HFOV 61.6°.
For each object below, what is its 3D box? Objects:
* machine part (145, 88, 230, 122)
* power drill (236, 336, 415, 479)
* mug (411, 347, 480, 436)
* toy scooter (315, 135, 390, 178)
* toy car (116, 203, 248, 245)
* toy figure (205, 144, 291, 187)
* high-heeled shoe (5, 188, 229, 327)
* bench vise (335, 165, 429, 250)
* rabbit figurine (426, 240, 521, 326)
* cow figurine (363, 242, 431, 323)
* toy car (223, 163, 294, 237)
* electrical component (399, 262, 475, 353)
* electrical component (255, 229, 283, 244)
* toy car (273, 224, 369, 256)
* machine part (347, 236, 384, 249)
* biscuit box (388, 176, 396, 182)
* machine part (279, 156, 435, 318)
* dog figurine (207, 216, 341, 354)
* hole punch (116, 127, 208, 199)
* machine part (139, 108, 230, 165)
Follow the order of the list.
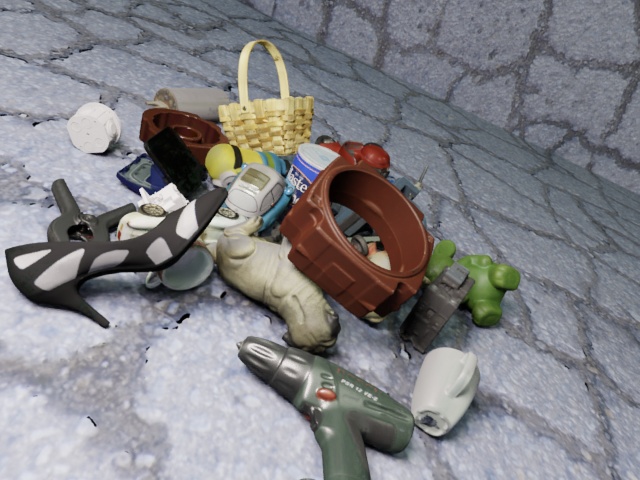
[{"bbox_3d":[-0.283,-0.300,1.205,0.079,0.079,0.243,38,30,21],"label":"machine part"},{"bbox_3d":[-0.003,0.213,0.592,0.232,0.086,0.207,24,21,-9],"label":"power drill"},{"bbox_3d":[0.172,0.204,0.721,0.081,0.109,0.107,40,42,2],"label":"mug"},{"bbox_3d":[0.080,-0.162,1.149,0.184,0.075,0.135,9,34,-23],"label":"toy scooter"},{"bbox_3d":[-0.196,-0.008,0.793,0.201,0.073,0.056,1,34,-38],"label":"toy car"},{"bbox_3d":[-0.139,-0.139,1.047,0.180,0.082,0.089,-8,59,-43],"label":"toy figure"},{"bbox_3d":[-0.239,-0.011,0.641,0.145,0.249,0.086,45,-11,-7],"label":"high-heeled shoe"},{"bbox_3d":[0.136,-0.068,1.099,0.224,0.128,0.240,39,47,7],"label":"bench vise"},{"bbox_3d":[0.259,0.060,1.006,0.170,0.121,0.159,18,22,-22],"label":"rabbit figurine"},{"bbox_3d":[0.118,0.065,0.902,0.195,0.086,0.127,-45,117,-47],"label":"cow figurine"},{"bbox_3d":[-0.113,-0.077,0.909,0.109,0.102,0.162,30,51,10],"label":"toy car"},{"bbox_3d":[0.193,0.101,0.870,0.058,0.134,0.115,35,27,13],"label":"electrical component"},{"bbox_3d":[-0.079,0.012,0.869,0.063,0.094,0.021,-4,60,8],"label":"electrical component"},{"bbox_3d":[-0.002,-0.003,0.896,0.089,0.053,0.202,-22,30,-25],"label":"toy car"},{"bbox_3d":[0.063,0.013,0.978,0.139,0.039,0.084,-7,32,-9],"label":"machine part"},{"bbox_3d":[0.097,-0.122,1.238,0.202,0.062,0.059,5,36,-33],"label":"biscuit box"},{"bbox_3d":[0.059,-0.009,0.762,0.201,0.087,0.201,40,39,-7],"label":"machine part"},{"bbox_3d":[-0.070,0.073,0.755,0.172,0.121,0.191,-12,55,-2],"label":"dog figurine"},{"bbox_3d":[-0.268,-0.114,0.918,0.115,0.092,0.142,52,21,-16],"label":"hole punch"},{"bbox_3d":[-0.272,-0.201,1.072,0.179,0.056,0.179,19,29,-11],"label":"machine part"}]
